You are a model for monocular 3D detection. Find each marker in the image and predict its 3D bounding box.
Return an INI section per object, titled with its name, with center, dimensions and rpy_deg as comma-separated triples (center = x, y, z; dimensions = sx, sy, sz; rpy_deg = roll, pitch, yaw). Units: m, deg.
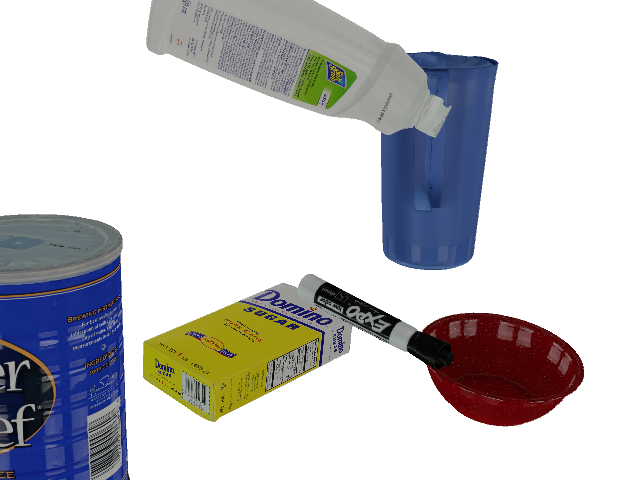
[marker]
center = 0.036, 0.053, 0.701
dimensions = 0.121, 0.020, 0.020
rpy_deg = 26, 15, 33

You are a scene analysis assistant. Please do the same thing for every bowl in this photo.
[bowl]
center = 0.172, 0.133, 1.046
dimensions = 0.162, 0.055, 0.162
rpy_deg = 5, 26, -3

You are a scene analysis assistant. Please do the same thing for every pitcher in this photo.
[pitcher]
center = 0.127, -0.091, 1.224
dimensions = 0.149, 0.243, 0.145
rpy_deg = -10, 20, -32

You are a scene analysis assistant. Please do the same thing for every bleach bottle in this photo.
[bleach bottle]
center = -0.015, -0.147, 0.869
dimensions = 0.251, 0.068, 0.103
rpy_deg = 27, -35, 2

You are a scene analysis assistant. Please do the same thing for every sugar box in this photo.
[sugar box]
center = -0.062, 0.095, 0.959
dimensions = 0.093, 0.048, 0.175
rpy_deg = 26, 35, 35

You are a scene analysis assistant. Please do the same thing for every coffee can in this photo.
[coffee can]
center = -0.152, 0.066, 0.552
dimensions = 0.103, 0.140, 0.103
rpy_deg = 1, 16, 0
